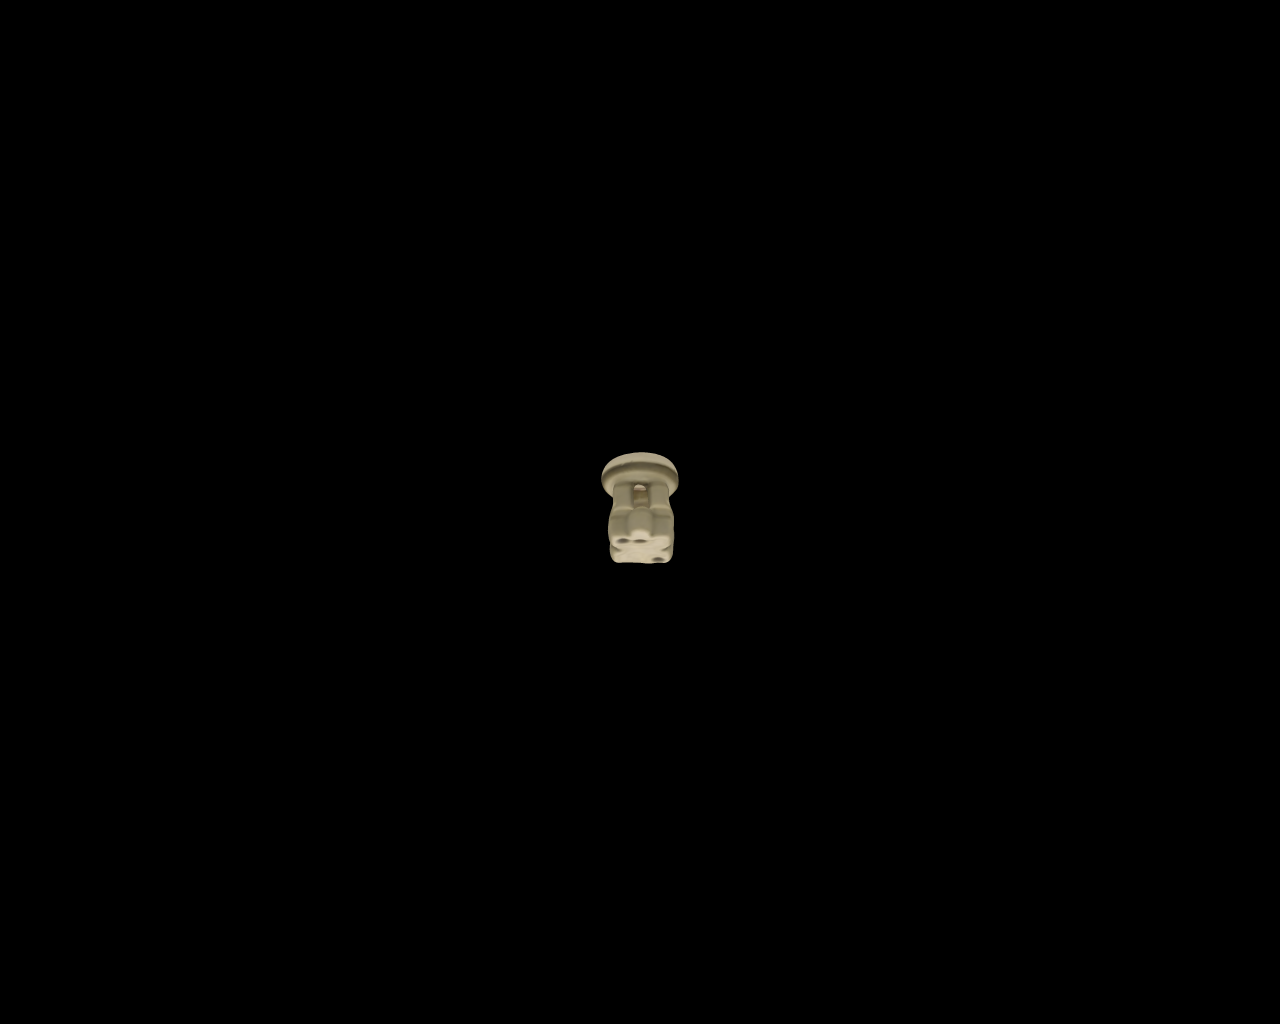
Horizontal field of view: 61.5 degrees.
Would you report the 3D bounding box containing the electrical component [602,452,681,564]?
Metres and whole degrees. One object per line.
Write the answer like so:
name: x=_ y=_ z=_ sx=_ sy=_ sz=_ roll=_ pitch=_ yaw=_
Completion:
electrical component: x=0.001 y=-0.003 z=0.650 sx=0.048 sy=0.055 sz=0.066 roll=0 pitch=-25 yaw=0
